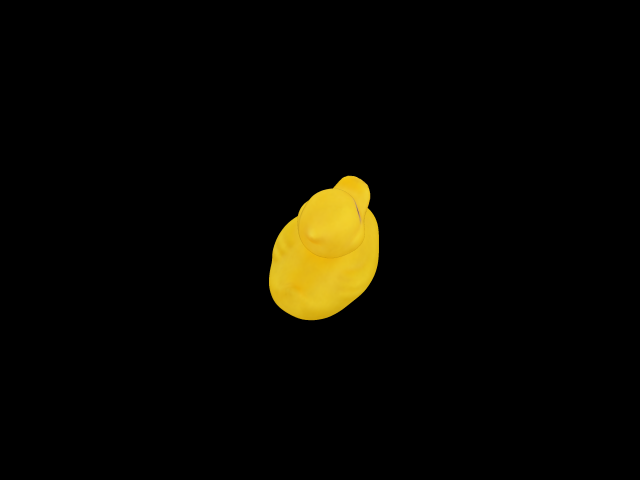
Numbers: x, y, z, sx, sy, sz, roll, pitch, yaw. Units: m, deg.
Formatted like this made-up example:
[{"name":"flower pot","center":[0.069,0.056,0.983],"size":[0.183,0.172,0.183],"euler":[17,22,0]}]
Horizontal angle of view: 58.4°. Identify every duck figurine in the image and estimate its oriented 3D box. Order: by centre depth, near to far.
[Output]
[{"name":"duck figurine","center":[0.004,0.001,0.400],"size":[0.077,0.086,0.105],"euler":[30,70,12]}]
